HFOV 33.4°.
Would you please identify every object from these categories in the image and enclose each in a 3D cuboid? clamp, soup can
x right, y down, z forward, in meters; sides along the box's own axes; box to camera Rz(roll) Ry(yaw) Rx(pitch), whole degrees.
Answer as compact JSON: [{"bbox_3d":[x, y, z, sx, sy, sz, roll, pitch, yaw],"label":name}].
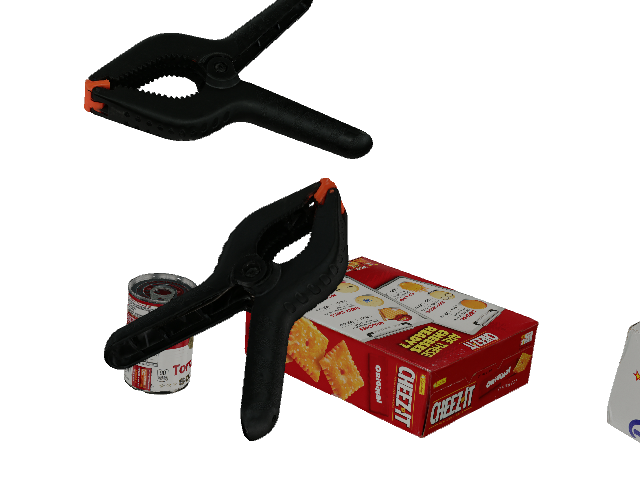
[{"bbox_3d":[-0.069,-0.113,0.804,0.209,0.165,0.036,-16,-28,-22],"label":"clamp"},{"bbox_3d":[-0.031,0.036,0.619,0.120,0.171,0.039,33,-21,30],"label":"clamp"},{"bbox_3d":[-0.158,0.092,1.051,0.068,0.102,0.068,6,20,-2],"label":"soup can"}]

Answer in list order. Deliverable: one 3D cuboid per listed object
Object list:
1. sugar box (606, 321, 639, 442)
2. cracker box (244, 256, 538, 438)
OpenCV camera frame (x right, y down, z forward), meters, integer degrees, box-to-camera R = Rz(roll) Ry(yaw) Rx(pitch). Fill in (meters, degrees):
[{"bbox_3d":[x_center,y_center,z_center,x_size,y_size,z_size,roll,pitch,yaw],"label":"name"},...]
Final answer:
[{"bbox_3d":[0.299,0.134,0.780,0.176,0.093,0.048,28,36,36],"label":"sugar box"},{"bbox_3d":[0.061,0.090,0.972,0.214,0.072,0.163,21,25,39],"label":"cracker box"}]
